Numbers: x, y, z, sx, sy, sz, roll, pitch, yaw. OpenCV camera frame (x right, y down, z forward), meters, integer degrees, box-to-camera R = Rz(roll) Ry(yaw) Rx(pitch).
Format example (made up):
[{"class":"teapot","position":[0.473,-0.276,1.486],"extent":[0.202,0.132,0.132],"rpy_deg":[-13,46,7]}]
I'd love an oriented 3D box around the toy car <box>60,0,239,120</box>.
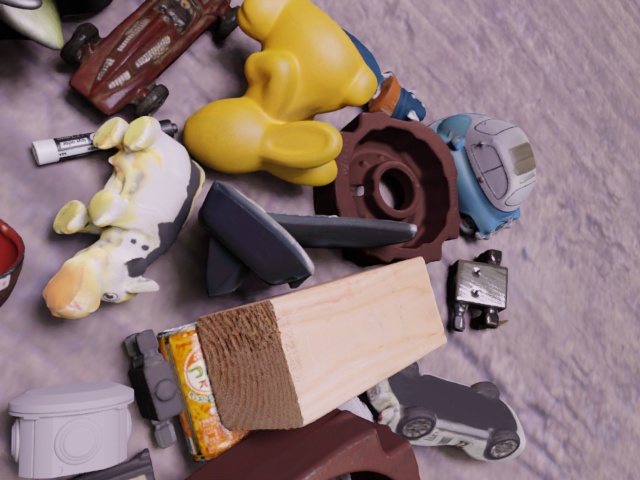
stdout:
[{"class":"toy car","position":[-0.143,-0.190,0.487],"extent":[0.089,0.053,0.202],"rpy_deg":[43,54,-18]}]

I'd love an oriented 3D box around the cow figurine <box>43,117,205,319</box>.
[{"class":"cow figurine","position":[-0.152,-0.009,0.432],"extent":[0.098,0.068,0.167],"rpy_deg":[41,58,-49]}]

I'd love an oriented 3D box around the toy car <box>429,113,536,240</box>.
[{"class":"toy car","position":[0.201,-0.086,0.644],"extent":[0.109,0.103,0.161],"rpy_deg":[-20,86,-32]}]

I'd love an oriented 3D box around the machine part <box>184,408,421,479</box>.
[{"class":"machine part","position":[-0.013,0.244,0.409],"extent":[0.201,0.087,0.200],"rpy_deg":[-23,108,-32]}]

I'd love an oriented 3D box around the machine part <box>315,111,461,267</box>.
[{"class":"machine part","position":[0.074,-0.051,0.586],"extent":[0.179,0.056,0.179],"rpy_deg":[7,75,-28]}]

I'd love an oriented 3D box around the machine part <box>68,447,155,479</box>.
[{"class":"machine part","position":[-0.145,0.234,0.393],"extent":[0.084,0.039,0.139],"rpy_deg":[-10,81,-41]}]

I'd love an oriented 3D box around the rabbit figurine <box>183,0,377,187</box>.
[{"class":"rabbit figurine","position":[-0.042,-0.120,0.505],"extent":[0.173,0.122,0.162],"rpy_deg":[-41,83,-10]}]

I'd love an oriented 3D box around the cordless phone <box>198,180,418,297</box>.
[{"class":"cordless phone","position":[-0.001,-0.002,0.450],"extent":[0.184,0.146,0.088],"rpy_deg":[-1,89,-5]}]

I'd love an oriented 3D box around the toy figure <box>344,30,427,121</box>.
[{"class":"toy figure","position":[0.056,-0.178,0.608],"extent":[0.154,0.058,0.064],"rpy_deg":[34,68,-25]}]

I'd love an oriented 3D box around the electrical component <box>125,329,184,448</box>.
[{"class":"electrical component","position":[-0.127,0.116,0.416],"extent":[0.021,0.063,0.094],"rpy_deg":[-15,87,-33]}]

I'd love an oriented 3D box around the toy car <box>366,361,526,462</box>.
[{"class":"toy car","position":[0.130,0.176,0.551],"extent":[0.201,0.056,0.074],"rpy_deg":[21,33,-24]}]

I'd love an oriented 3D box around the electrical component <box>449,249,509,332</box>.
[{"class":"electrical component","position":[0.191,0.061,0.637],"extent":[0.078,0.045,0.102],"rpy_deg":[3,71,-1]}]

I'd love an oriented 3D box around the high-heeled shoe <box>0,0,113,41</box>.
[{"class":"high-heeled shoe","position":[-0.258,-0.232,0.441],"extent":[0.145,0.086,0.249],"rpy_deg":[8,55,-1]}]

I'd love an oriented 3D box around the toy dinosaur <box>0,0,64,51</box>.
[{"class":"toy dinosaur","position":[-0.226,-0.222,0.343],"extent":[0.471,0.105,0.198],"rpy_deg":[-26,96,-29]}]
